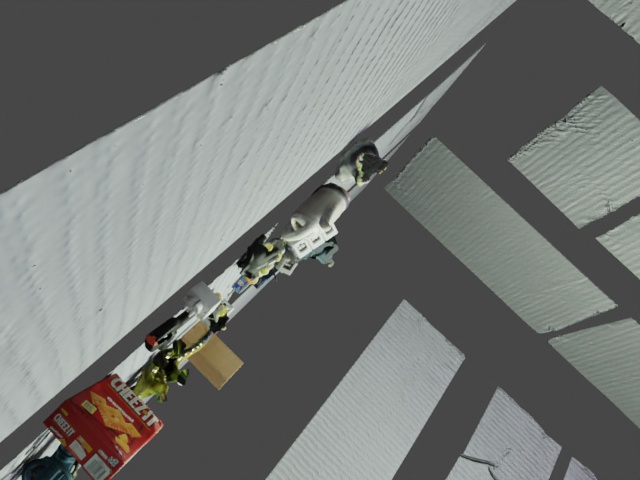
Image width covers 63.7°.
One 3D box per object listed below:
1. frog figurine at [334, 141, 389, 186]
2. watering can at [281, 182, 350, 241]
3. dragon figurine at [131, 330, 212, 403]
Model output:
[{"bbox_3d":[0.093,-0.221,1.460,0.138,0.121,0.160,-54,-146,-9],"label":"frog figurine"},{"bbox_3d":[0.005,-0.076,1.511,0.227,0.103,0.346,-44,-165,-22],"label":"watering can"},{"bbox_3d":[-0.498,0.405,1.537,0.240,0.122,0.415,-29,-176,26],"label":"dragon figurine"}]
